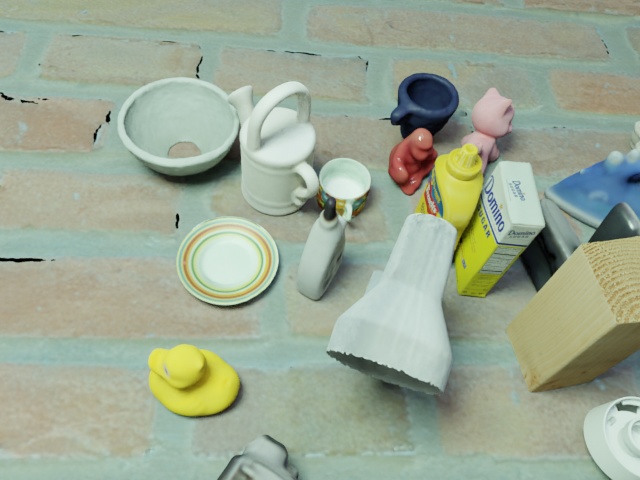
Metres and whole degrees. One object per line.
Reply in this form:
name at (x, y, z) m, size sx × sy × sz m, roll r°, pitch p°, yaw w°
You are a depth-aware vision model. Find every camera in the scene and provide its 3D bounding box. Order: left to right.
camera at (-0.045, 0.279, 0.547) m, size 0.136 × 0.101 × 0.143 m, roll 29°, pitch 59°, yaw 12°

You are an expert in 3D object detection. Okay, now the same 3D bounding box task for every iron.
iron at (0.470, -0.076, 0.809) m, size 0.258 × 0.141 × 0.118 m, roll 13°, pitch 57°, yaw 2°

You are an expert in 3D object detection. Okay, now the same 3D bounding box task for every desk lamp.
desk lamp at (0.085, 0.081, 0.621) m, size 0.118 × 0.213 × 0.203 m, roll 19°, pitch 57°, yaw 6°

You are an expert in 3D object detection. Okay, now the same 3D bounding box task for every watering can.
watering can at (-0.061, -0.130, 0.752) m, size 0.172 × 0.194 × 0.101 m, roll 28°, pitch 59°, yaw 12°

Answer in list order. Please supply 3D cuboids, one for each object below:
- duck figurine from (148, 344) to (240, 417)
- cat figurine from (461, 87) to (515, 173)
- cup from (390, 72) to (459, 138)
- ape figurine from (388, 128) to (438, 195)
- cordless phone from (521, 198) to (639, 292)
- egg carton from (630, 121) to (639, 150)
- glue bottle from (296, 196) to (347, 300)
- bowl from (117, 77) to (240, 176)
duck figurine at (-0.141, 0.147, 0.630) m, size 0.104 × 0.086 × 0.077 m, roll 14°, pitch 57°, yaw 3°
cat figurine at (0.247, -0.161, 0.852) m, size 0.067 × 0.118 × 0.128 m, roll 27°, pitch 59°, yaw 11°
cup at (0.146, -0.185, 0.869) m, size 0.118 × 0.095 × 0.091 m, roll -34°, pitch 67°, yaw -24°
ape figurine at (0.138, -0.123, 0.830) m, size 0.078 × 0.092 × 0.076 m, roll -12°, pitch 60°, yaw -14°
cordless phone at (0.336, -0.010, 0.725) m, size 0.094 × 0.185 × 0.147 m, roll -12°, pitch 60°, yaw -13°
egg carton at (0.568, -0.139, 0.903) m, size 0.150 × 0.069 × 0.107 m, roll 17°, pitch 57°, yaw 4°
glue bottle at (0.006, 0.002, 0.687) m, size 0.037 × 0.173 × 0.078 m, roll 27°, pitch 59°, yaw 11°
bowl at (-0.198, -0.149, 0.819) m, size 0.167 × 0.075 × 0.167 m, roll 3°, pitch 57°, yaw -4°
